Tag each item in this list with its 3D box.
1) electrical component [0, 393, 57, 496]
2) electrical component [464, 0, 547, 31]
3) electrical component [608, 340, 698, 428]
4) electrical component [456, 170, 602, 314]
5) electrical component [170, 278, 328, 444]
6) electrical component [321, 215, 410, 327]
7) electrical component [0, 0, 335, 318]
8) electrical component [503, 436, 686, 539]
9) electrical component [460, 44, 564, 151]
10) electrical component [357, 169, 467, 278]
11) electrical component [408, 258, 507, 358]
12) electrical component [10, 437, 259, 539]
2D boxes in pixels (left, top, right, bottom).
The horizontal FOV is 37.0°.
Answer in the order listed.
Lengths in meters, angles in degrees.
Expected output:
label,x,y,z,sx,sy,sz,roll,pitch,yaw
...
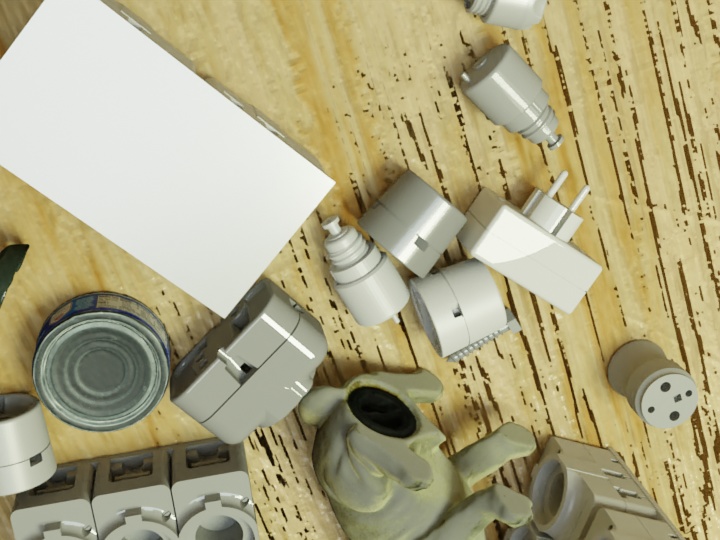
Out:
label,x,y,z,sx,sy,sz,roll,pitch,yaw
electrical component,-0.224,0.109,0.679,0.055,0.055,0.047,-7,106,-8
electrical component,0.079,-0.168,0.642,0.062,0.043,0.043,8,107,-11
electrical component,0.203,0.079,0.744,0.045,0.055,0.045,-3,109,-9
electrical component,0.119,-0.028,0.696,0.083,0.047,0.075,30,101,-18
electrical component,-0.069,0.061,0.690,0.059,0.053,0.095,42,98,-20
electrical component,0.000,0.000,0.688,0.040,0.040,0.078,-31,111,2
electrical component,-0.123,-0.073,0.630,0.186,0.060,0.105,37,99,-19
electrical component,0.156,0.200,0.707,0.060,0.186,0.105,16,106,-15
electrical component,0.098,-0.105,0.669,0.078,0.040,0.040,42,97,-20
electrical component,0.034,-0.030,0.677,0.055,0.055,0.047,39,95,-20
electrical component,0.064,0.023,0.701,0.047,0.055,0.055,-22,111,-6
electrical component,-0.144,0.173,0.711,0.150,0.061,0.089,-9,110,-7
